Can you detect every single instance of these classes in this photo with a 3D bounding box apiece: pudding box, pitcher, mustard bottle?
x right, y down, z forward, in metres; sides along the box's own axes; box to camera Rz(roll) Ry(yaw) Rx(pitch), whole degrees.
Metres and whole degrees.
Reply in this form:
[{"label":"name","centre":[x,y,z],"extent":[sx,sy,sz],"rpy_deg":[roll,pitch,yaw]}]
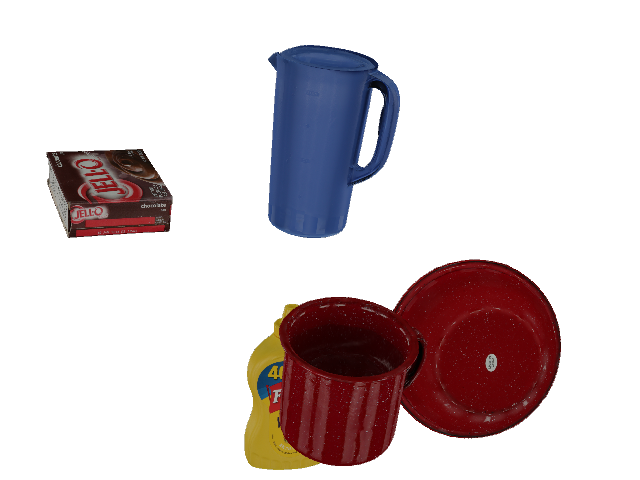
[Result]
[{"label":"pudding box","centre":[-0.189,-0.044,0.943],"extent":[0.089,0.039,0.114],"rpy_deg":[-3,26,-23]},{"label":"pitcher","centre":[0.005,-0.128,1.413],"extent":[0.144,0.243,0.149],"rpy_deg":[-2,24,-21]},{"label":"mustard bottle","centre":[-0.036,0.164,1.215],"extent":[0.096,0.192,0.058],"rpy_deg":[0,17,-12]}]

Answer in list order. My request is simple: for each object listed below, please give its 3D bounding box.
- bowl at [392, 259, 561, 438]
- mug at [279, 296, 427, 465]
[{"label":"bowl","centre":[0.138,0.099,0.921],"extent":[0.162,0.162,0.055],"rpy_deg":[0,6,-7]},{"label":"mug","centre":[0.025,0.094,0.731],"extent":[0.117,0.081,0.093],"rpy_deg":[-17,39,-34]}]
